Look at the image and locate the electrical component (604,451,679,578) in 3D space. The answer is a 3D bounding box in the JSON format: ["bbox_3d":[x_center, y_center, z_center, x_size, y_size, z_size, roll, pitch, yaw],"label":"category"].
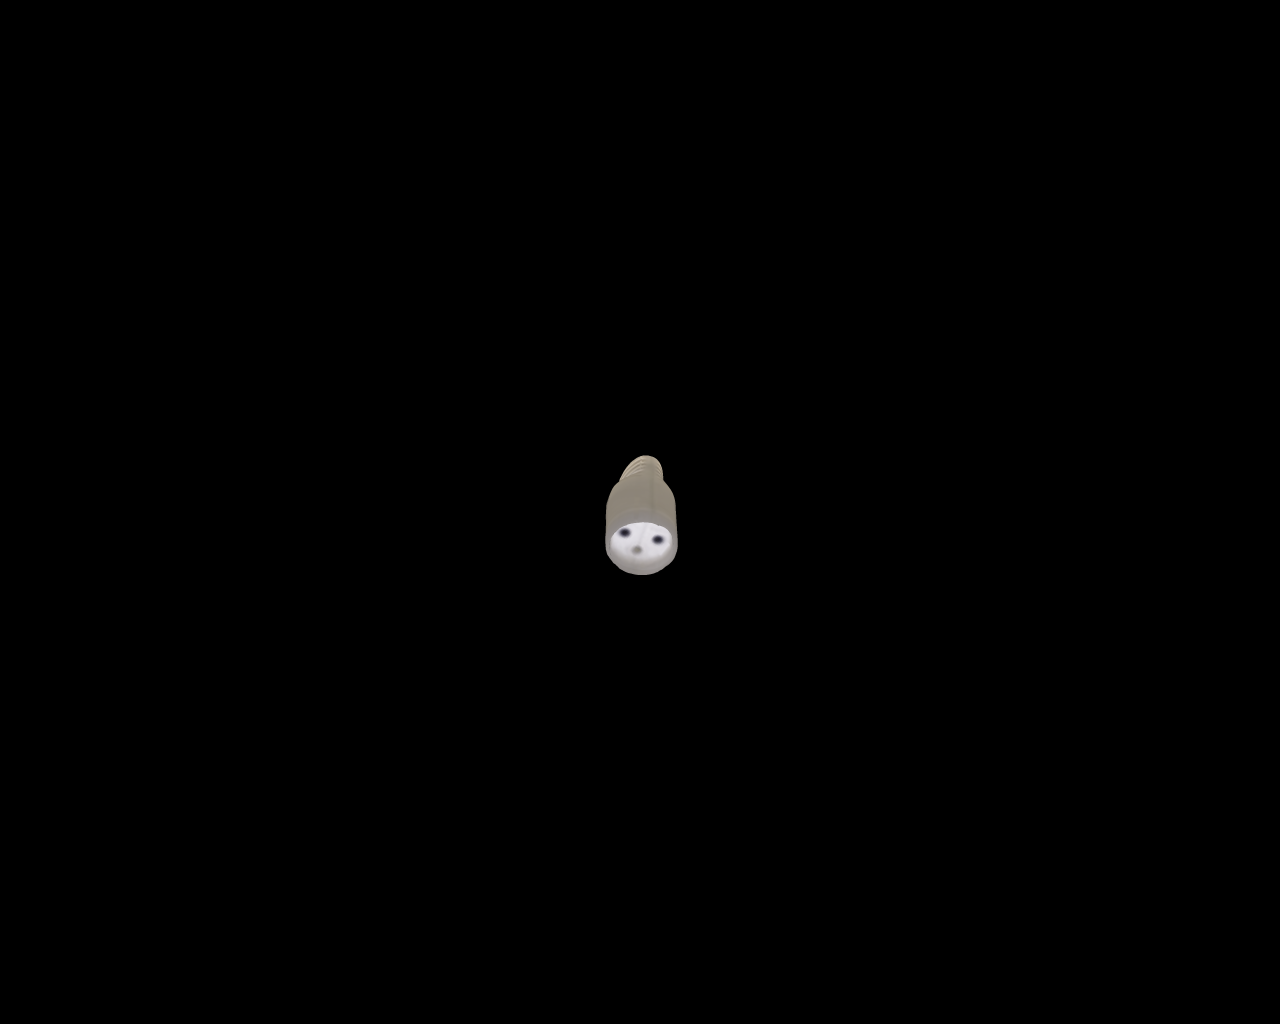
[{"bbox_3d":[0.001,-0.003,0.650,0.043,0.043,0.081,0,37,0],"label":"electrical component"}]
